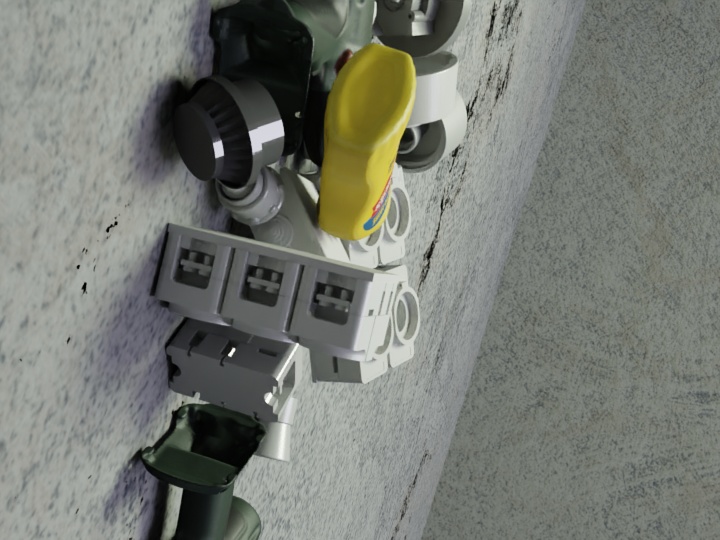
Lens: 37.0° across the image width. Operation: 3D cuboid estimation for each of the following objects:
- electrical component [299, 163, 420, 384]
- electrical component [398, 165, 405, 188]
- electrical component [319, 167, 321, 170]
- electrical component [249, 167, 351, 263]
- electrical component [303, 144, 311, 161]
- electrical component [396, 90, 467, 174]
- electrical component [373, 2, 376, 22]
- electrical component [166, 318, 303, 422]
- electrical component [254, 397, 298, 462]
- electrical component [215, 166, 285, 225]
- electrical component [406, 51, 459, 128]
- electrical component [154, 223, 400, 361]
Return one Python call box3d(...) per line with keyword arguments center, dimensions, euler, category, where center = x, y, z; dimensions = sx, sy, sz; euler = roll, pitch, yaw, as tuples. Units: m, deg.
box3d(center=(0.000, 0.000, 0.979), dimensions=(0.105, 0.060, 0.186), euler=(-20, 107, -59), category="electrical component")
box3d(center=(0.013, -0.070, 1.151), dimensions=(0.121, 0.063, 0.078), euler=(76, 32, -65), category="electrical component")
box3d(center=(-0.007, -0.106, 1.050), dimensions=(0.045, 0.055, 0.045), euler=(17, 90, -78), category="electrical component")
box3d(center=(-0.052, -0.028, 0.877), dimensions=(0.099, 0.048, 0.100), euler=(65, 9, 9), category="electrical component")
box3d(center=(-0.019, -0.139, 0.987), dimensions=(0.079, 0.044, 0.077), euler=(-35, 138, -70), category="electrical component")
box3d(center=(0.052, -0.154, 1.137), dimensions=(0.060, 0.108, 0.108), euler=(-51, 153, -48), category="electrical component")
box3d(center=(-0.012, -0.209, 0.938), dimensions=(0.043, 0.043, 0.062), euler=(21, 85, -77), category="electrical component")
box3d(center=(-0.092, 0.068, 0.814), dimensions=(0.055, 0.089, 0.050), euler=(-60, 160, -47), category="electrical component")
box3d(center=(-0.084, 0.151, 1.051), dimensions=(0.044, 0.044, 0.065), euler=(50, 51, -74), category="electrical component")
box3d(center=(-0.087, -0.063, 0.795), dimensions=(0.062, 0.048, 0.048), euler=(39, 67, -68), category="electrical component")
box3d(center=(0.042, -0.172, 1.040), dimensions=(0.108, 0.108, 0.060), euler=(-54, 145, -57), category="electrical component")
box3d(center=(-0.058, 0.016, 0.765), dimensions=(0.089, 0.150, 0.061), euler=(5, 98, -77), category="electrical component")
